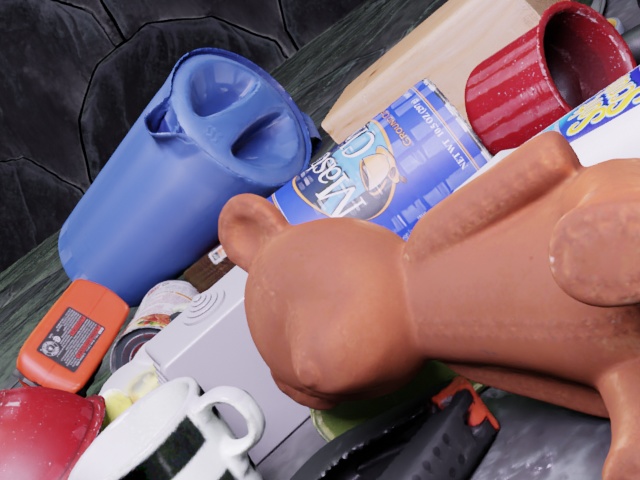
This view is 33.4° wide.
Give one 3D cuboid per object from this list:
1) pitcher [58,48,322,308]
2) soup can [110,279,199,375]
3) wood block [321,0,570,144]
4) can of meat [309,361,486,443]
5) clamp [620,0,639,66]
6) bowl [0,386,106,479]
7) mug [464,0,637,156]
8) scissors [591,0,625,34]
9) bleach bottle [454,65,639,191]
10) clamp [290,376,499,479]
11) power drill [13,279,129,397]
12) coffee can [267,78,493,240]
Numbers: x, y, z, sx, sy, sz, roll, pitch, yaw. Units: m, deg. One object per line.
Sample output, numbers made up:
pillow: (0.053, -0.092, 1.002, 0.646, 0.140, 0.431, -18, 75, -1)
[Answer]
pitcher: (-0.119, -0.041, 0.924, 0.243, 0.149, 0.145, -41, 21, 40)
soup can: (-0.127, 0.081, 0.878, 0.068, 0.068, 0.102, -35, 13, 15)
wood block: (0.111, -0.141, 0.902, 0.206, 0.090, 0.090, -36, 14, 34)
can of meat: (0.037, 0.060, 0.550, 0.102, 0.057, 0.084, -37, 16, 4)
clamp: (0.247, -0.148, 0.724, 0.120, 0.039, 0.172, -46, 16, -19)
bowl: (-0.207, 0.146, 0.665, 0.162, 0.055, 0.162, -42, 17, 15)
mug: (0.155, -0.106, 0.712, 0.082, 0.093, 0.117, -29, 27, 52)
scissors: (0.220, -0.174, 0.929, 0.096, 0.016, 0.201, -35, 13, 17)
bleach bottle: (0.156, -0.044, 0.574, 0.251, 0.068, 0.102, -32, 15, 35)
clamp: (-0.009, 0.137, 0.453, 0.210, 0.036, 0.164, -36, 14, -1)
power drill: (-0.219, 0.116, 0.904, 0.188, 0.057, 0.184, -58, 5, 45)
coffee can: (0.044, -0.024, 0.706, 0.140, 0.103, 0.103, -37, 13, 5)
